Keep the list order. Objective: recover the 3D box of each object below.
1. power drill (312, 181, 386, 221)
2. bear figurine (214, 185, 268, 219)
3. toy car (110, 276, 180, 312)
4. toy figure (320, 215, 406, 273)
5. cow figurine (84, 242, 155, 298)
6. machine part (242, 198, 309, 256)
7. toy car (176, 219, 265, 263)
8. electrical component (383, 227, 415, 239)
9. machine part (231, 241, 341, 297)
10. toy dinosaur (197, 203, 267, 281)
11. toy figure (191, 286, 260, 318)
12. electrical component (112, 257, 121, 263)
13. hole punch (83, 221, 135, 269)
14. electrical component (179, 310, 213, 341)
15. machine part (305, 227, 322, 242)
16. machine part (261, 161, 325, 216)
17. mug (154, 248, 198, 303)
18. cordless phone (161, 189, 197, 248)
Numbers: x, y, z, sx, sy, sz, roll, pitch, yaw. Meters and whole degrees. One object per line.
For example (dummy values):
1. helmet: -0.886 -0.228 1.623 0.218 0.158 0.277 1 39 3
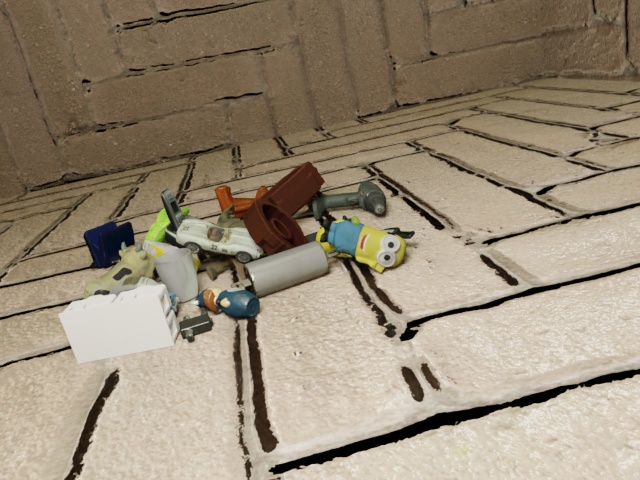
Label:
1. power drill: 0.083 -0.110 1.524 0.207 0.085 0.232 -13 19 11
2. bear figurine: -0.214 -0.128 1.674 0.196 0.131 0.120 -18 4 0
3. toy car: -0.377 0.128 1.099 0.162 0.102 0.109 -13 20 2
4. toy figure: 0.094 0.001 1.138 0.180 0.082 0.089 17 29 15
5. cow figurine: -0.448 0.086 1.217 0.086 0.127 0.195 3 26 29
6. machine part: -0.099 -0.016 1.237 0.056 0.179 0.179 -43 13 16
7. toy car: -0.223 0.000 1.217 0.202 0.056 0.073 10 40 -2
8. electrical component: 0.157 0.003 1.210 0.119 0.047 0.075 0 23 29
9. machine part: -0.072 0.061 1.141 0.243 0.079 0.079 -19 21 -16
10. toy dinosaur: -0.226 -0.007 1.392 0.198 0.104 0.472 -10 28 -19
11. toy figure: -0.190 0.122 1.073 0.155 0.064 0.058 6 57 34
12. electrical component: -0.521 0.056 1.471 0.078 0.045 0.102 10 8 -34
13. hole punch: -0.583 0.011 1.514 0.092 0.115 0.142 -7 17 35
14. electrical component: -0.237 0.164 1.034 0.063 0.021 0.094 -16 19 -12
15. machine part: -0.003 -0.004 1.342 0.139 0.039 0.084 -18 26 -22
16. machine part: -0.094 -0.124 1.529 0.201 0.087 0.201 -43 11 -17
17. mug: -0.318 0.081 1.184 0.110 0.107 0.081 0 21 42
18. cordless phone: -0.392 -0.065 1.516 0.089 0.184 0.146 -11 19 17
